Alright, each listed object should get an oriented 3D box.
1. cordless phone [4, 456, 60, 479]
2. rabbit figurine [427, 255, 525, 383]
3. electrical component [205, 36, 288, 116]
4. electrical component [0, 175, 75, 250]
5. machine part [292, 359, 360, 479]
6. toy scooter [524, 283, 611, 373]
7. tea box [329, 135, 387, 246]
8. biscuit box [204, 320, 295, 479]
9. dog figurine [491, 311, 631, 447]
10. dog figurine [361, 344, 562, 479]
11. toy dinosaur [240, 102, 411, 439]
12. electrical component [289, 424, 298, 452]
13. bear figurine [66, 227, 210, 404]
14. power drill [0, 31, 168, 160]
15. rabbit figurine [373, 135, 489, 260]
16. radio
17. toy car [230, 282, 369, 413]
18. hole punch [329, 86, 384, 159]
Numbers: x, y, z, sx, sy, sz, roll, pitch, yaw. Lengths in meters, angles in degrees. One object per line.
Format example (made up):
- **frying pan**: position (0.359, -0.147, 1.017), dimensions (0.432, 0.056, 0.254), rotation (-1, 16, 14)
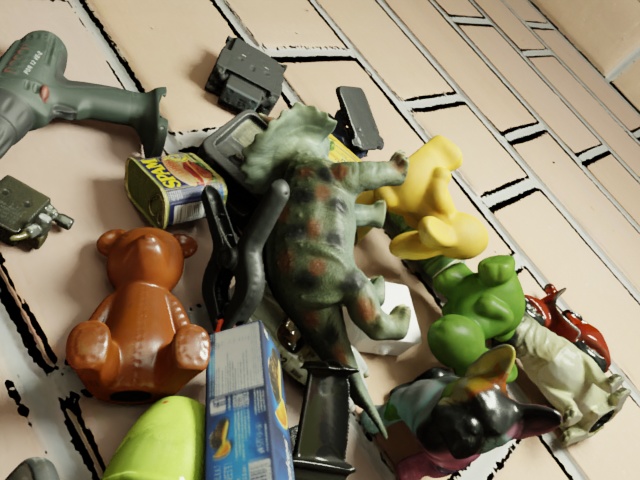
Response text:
- **cordless phone**: position (-0.176, 0.219, 0.336), dimensions (0.088, 0.184, 0.147), rotation (-4, 58, -43)
- **rabbit figurine**: position (0.199, 0.120, 0.730), dimensions (0.170, 0.121, 0.159), rotation (-33, 109, -43)
- **electrical component**: position (-0.119, -0.259, 0.874), dimensions (0.115, 0.058, 0.134), rotation (22, 45, -17)
- **electrical component**: position (-0.316, -0.030, 0.548), dimensions (0.102, 0.045, 0.078), rotation (35, 44, -6)
- **machine part**: position (-0.002, 0.183, 0.513), dimensions (0.084, 0.039, 0.139), rotation (19, 67, -17)
- **toy scooter**: position (0.414, 0.141, 0.912), dimensions (0.184, 0.075, 0.135), rotation (40, 41, 6)
- **tea box**: position (0.026, -0.085, 0.824), dimensions (0.169, 0.068, 0.098), rotation (41, 42, -1)
- **biscuit box**: position (-0.061, 0.168, 0.468), dimensions (0.059, 0.062, 0.203), rotation (-17, 41, 3)
- **dog figurine**: position (0.348, 0.195, 0.816), dimensions (0.121, 0.172, 0.191), rotation (-31, 43, -8)
- **dog figurine**: position (0.163, 0.183, 0.588), dimensions (0.191, 0.219, 0.108), rotation (-15, 69, -42)
- **toy dinosaur**: position (-0.003, 0.005, 0.609), dimensions (0.192, 0.131, 0.405), rotation (6, 64, -11)
- **electrical component**: position (-0.048, 0.215, 0.535), dimensions (0.075, 0.047, 0.119), rotation (-5, 60, -39)
- **bear figurine**: position (-0.170, 0.052, 0.525), dimensions (0.120, 0.132, 0.196), rotation (8, 57, -18)
- **power drill**: position (-0.294, -0.149, 0.648), dimensions (0.207, 0.086, 0.232), rotation (7, 49, -22)
- **rabbit figurine**: position (0.167, -0.039, 0.757), dimensions (0.173, 0.122, 0.162), rotation (48, 46, -1)
- **radio**: position (-0.061, -0.063, 0.737), dimensions (0.229, 0.073, 0.131), rotation (41, 43, 1)
- **toy car**: position (-0.026, 0.121, 0.621), dimensions (0.202, 0.056, 0.073), rotation (37, 42, -3)
- **hole punch**: position (0.039, -0.186, 0.905), dimensions (0.142, 0.092, 0.115), rotation (-23, 90, -64)
